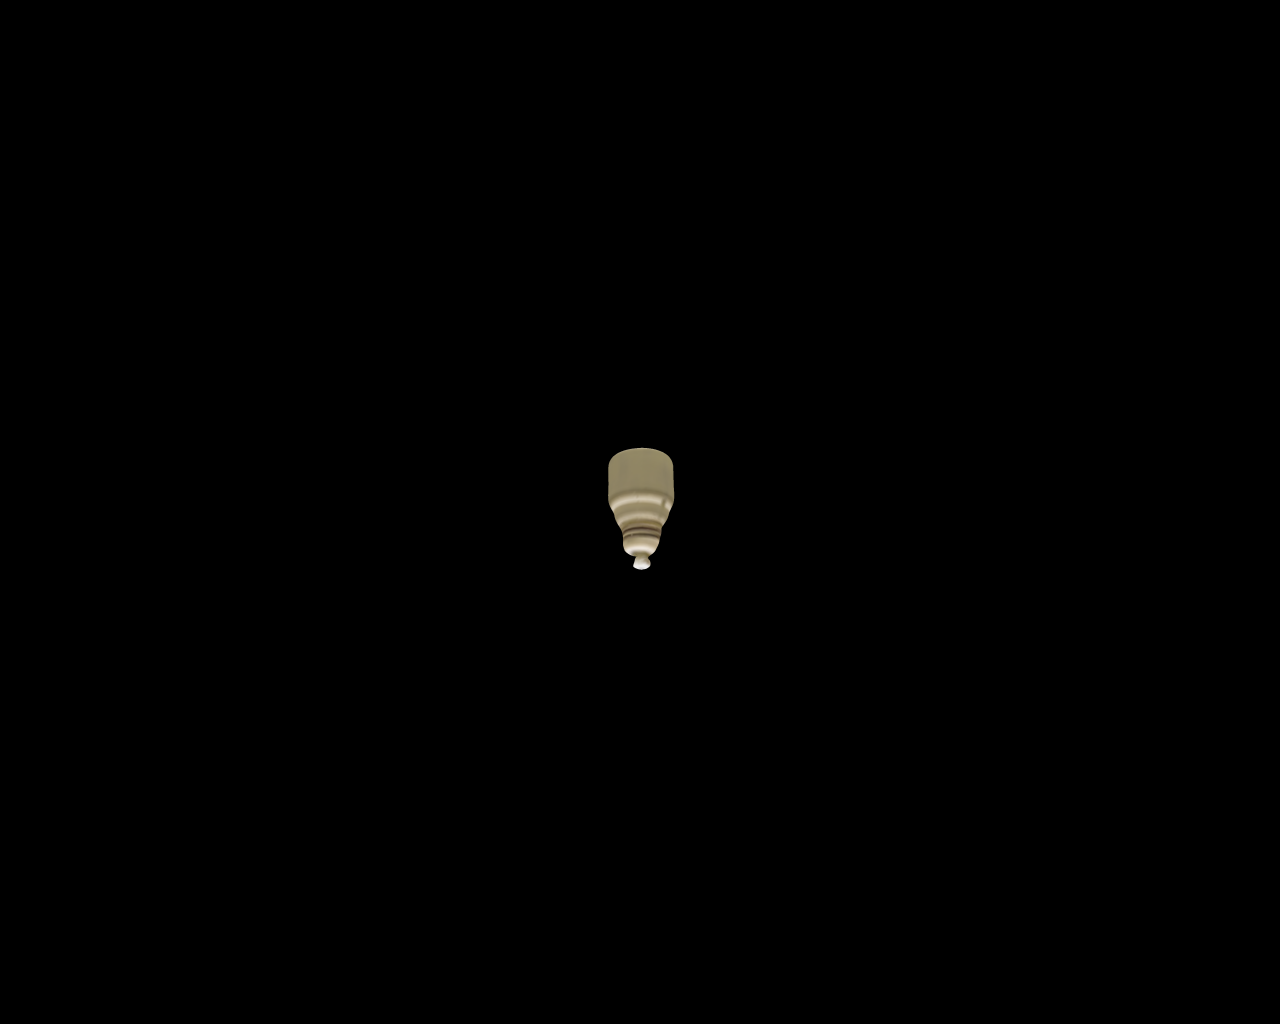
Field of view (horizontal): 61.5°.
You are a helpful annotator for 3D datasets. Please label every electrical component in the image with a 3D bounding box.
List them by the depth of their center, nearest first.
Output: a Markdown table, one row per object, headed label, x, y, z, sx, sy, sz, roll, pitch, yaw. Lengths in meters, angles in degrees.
| label | x | y | z | sx | sy | sz | roll | pitch | yaw |
| --- | --- | --- | --- | --- | --- | --- | --- | --- | --- |
| electrical component | 0.001 | -0.003 | 0.650 | 0.040 | 0.078 | 0.040 | 0 | -23 | 0 |
